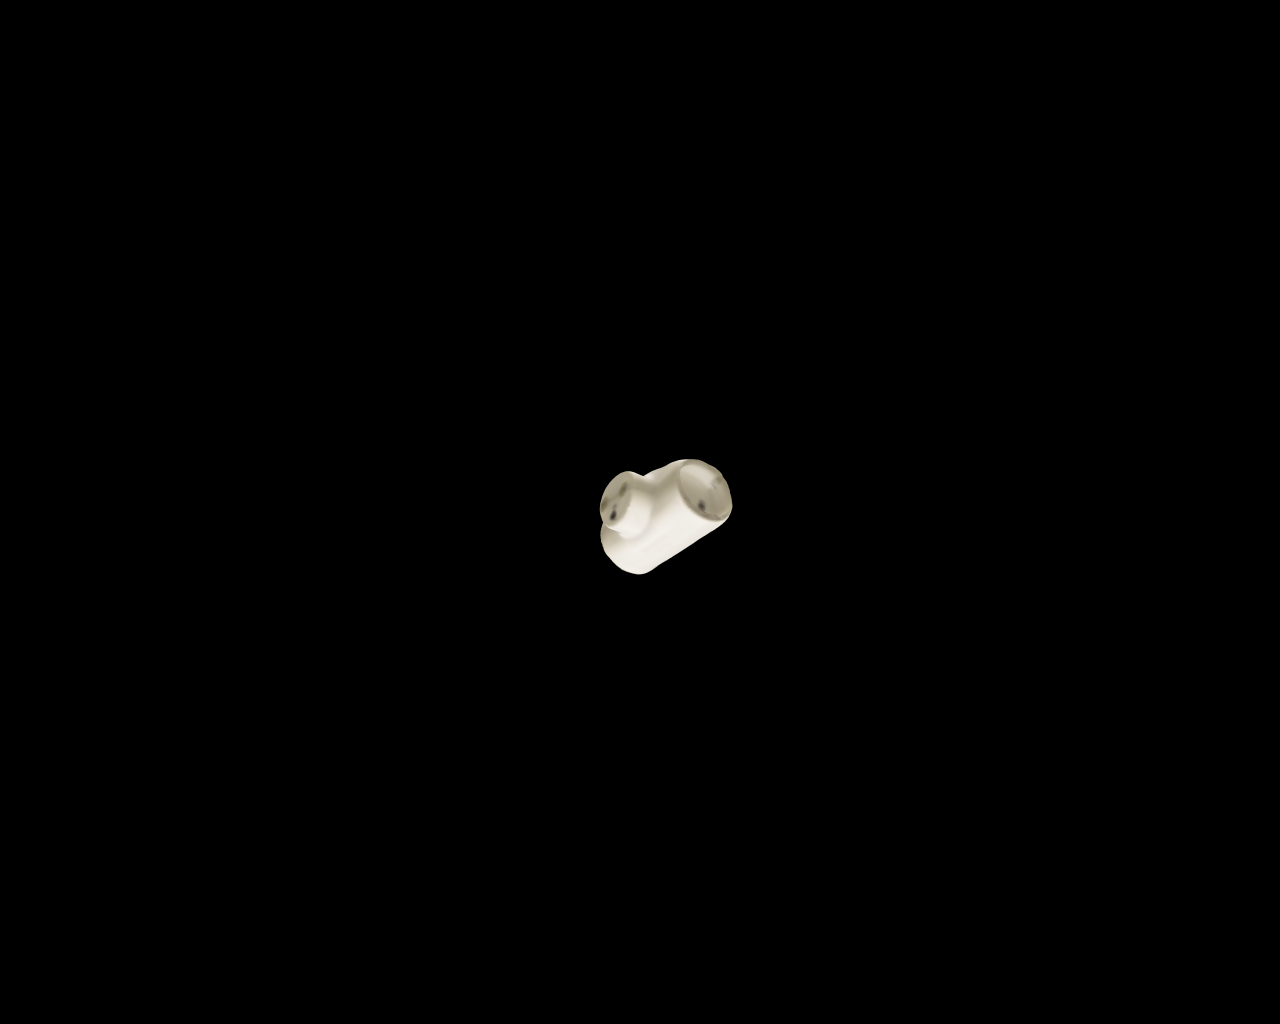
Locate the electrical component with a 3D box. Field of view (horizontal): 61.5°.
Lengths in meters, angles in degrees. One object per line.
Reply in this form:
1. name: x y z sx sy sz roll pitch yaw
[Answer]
1. electrical component: 0.001 -0.003 0.650 0.079 0.043 0.077 22 -39 -30
